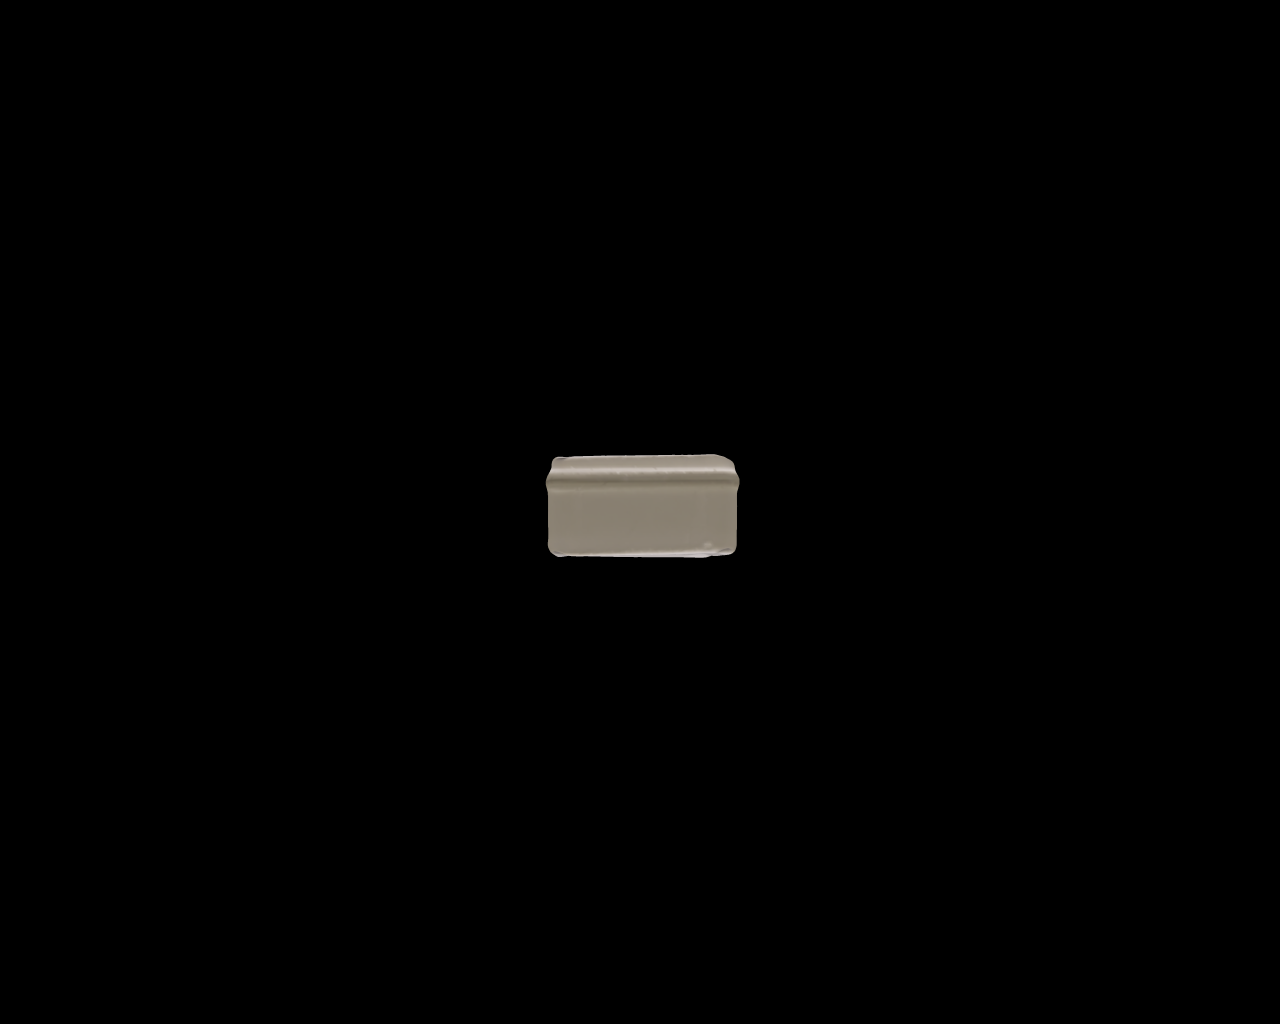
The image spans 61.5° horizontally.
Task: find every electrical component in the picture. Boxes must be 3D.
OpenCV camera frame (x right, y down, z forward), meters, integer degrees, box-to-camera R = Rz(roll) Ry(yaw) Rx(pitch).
[{"bbox_3d":[0.001,-0.003,0.650,0.113,0.057,0.078,0,-4,-2],"label":"electrical component"}]
